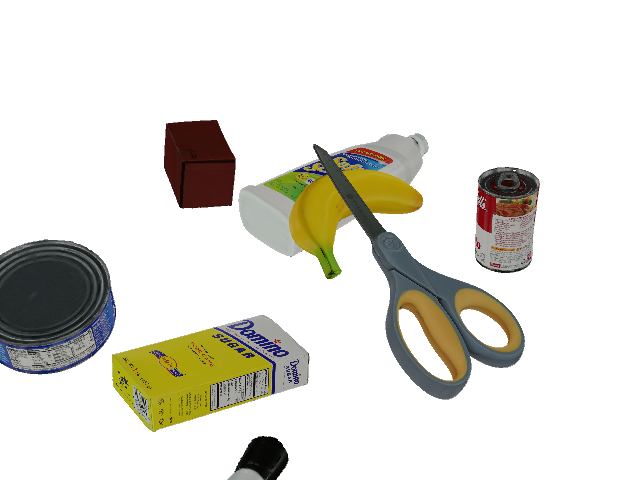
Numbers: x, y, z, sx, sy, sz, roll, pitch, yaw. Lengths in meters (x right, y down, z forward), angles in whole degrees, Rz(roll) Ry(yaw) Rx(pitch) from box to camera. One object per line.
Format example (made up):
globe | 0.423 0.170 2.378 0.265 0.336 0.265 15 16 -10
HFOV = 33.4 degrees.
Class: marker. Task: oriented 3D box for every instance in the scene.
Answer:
marker | -0.040 0.113 0.415 0.020 0.020 0.121 0 23 20

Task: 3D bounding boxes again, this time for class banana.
banana | 0.023 -0.025 0.854 0.037 0.069 0.197 -35 1 32

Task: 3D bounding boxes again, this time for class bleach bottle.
bleach bottle | 0.028 -0.072 1.289 0.250 0.068 0.103 -31 45 -31

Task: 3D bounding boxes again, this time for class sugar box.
sugar box | -0.109 0.128 1.067 0.175 0.048 0.093 -16 32 -29

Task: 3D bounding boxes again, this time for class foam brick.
foam brick | -0.116 -0.073 1.014 0.053 0.051 0.078 -4 36 -18

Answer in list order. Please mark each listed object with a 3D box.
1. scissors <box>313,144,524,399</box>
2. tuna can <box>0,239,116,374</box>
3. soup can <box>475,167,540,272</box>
scissors | 0.062 0.012 0.669 0.096 0.202 0.016 2 -42 -22
tuna can | -0.173 0.042 0.673 0.086 0.086 0.034 0 -43 1
soup can | 0.211 -0.023 1.211 0.068 0.102 0.068 -2 33 1
